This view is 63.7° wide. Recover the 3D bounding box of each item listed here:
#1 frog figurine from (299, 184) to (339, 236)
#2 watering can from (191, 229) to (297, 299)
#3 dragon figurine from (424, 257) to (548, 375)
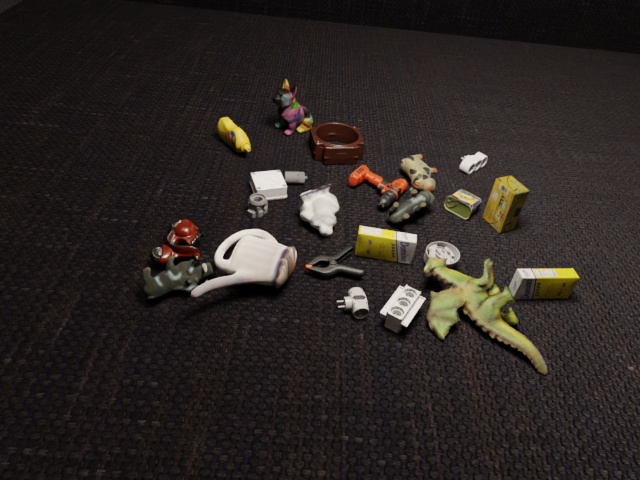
[{"bbox_3d":[0.005,-0.084,1.674,0.138,0.121,0.160,-15,79,-36],"label":"frog figurine"},{"bbox_3d":[-0.192,0.077,1.418,0.225,0.101,0.355,14,34,8],"label":"watering can"},{"bbox_3d":[0.407,0.201,1.389,0.243,0.119,0.419,-19,57,-3],"label":"dragon figurine"}]
